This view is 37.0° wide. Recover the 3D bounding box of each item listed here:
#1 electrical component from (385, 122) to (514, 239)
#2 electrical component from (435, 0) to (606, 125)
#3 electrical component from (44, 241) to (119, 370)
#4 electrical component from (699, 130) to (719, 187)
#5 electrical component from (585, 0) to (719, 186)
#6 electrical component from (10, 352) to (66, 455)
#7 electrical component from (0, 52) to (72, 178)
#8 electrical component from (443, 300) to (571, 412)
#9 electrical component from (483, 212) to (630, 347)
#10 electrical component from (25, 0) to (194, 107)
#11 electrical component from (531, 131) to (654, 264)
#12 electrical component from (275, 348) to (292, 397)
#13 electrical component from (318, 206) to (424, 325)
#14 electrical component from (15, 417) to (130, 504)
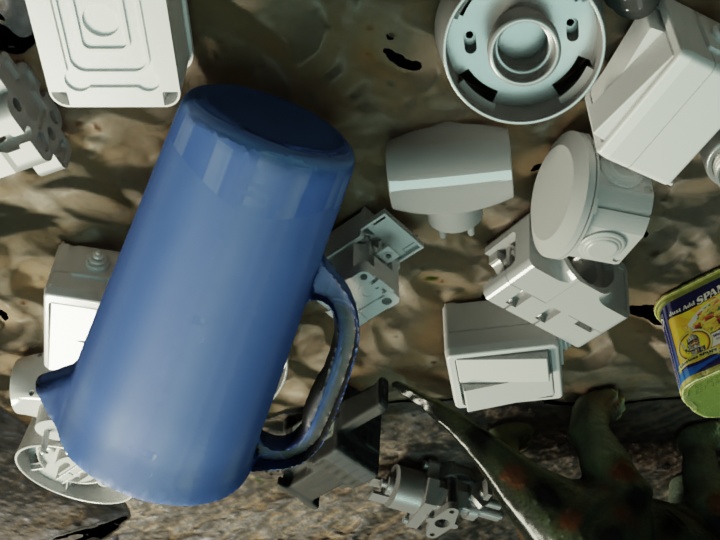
[{"bbox_3d":[0.059,-0.051,0.692,0.077,0.044,0.079,-5,133,7],"label":"electrical component"},{"bbox_3d":[0.092,-0.133,0.616,0.099,0.064,0.099,2,120,3],"label":"electrical component"},{"bbox_3d":[-0.189,0.028,0.763,0.062,0.061,0.096,9,133,-7],"label":"electrical component"},{"bbox_3d":[0.234,-0.067,0.659,0.043,0.062,0.043,1,134,1],"label":"electrical component"},{"bbox_3d":[0.178,-0.109,0.621,0.061,0.061,0.096,21,131,-17],"label":"electrical component"},{"bbox_3d":[-0.228,0.105,0.827,0.077,0.079,0.043,0,146,1],"label":"electrical component"},{"bbox_3d":[-0.223,-0.088,0.656,0.057,0.058,0.078,-17,131,13],"label":"electrical component"},{"bbox_3d":[0.112,0.061,0.787,0.096,0.061,0.061,-7,133,8],"label":"electrical component"},{"bbox_3d":[0.137,0.005,0.735,0.089,0.050,0.056,27,137,-23],"label":"electrical component"},{"bbox_3d":[-0.138,-0.151,0.593,0.078,0.057,0.113,0,134,1],"label":"electrical component"},{"bbox_3d":[0.143,-0.044,0.673,0.051,0.080,0.080,10,133,-14],"label":"electrical component"},{"bbox_3d":[-0.099,0.058,0.783,0.099,0.064,0.099,5,124,8],"label":"electrical component"},{"bbox_3d":[0.000,0.000,0.730,0.081,0.063,0.042,-33,127,28],"label":"electrical component"},{"bbox_3d":[-0.230,0.153,0.882,0.099,0.064,0.099,1,134,1],"label":"electrical component"}]
